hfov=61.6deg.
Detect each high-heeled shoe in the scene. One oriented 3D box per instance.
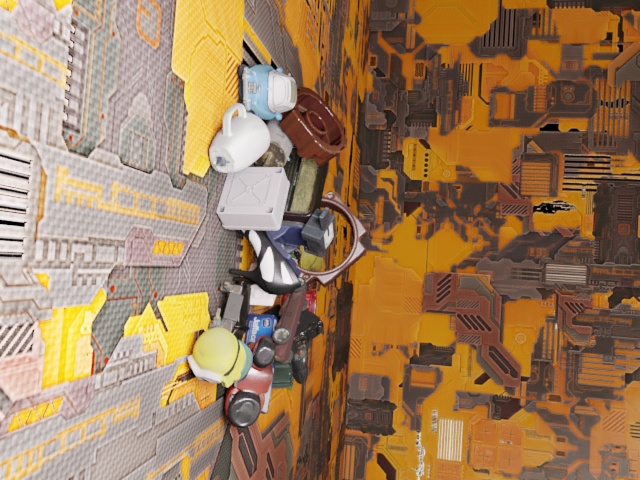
[{"bbox_3d":[-0.092,-0.017,1.041,0.086,0.145,0.248,69,28,-69],"label":"high-heeled shoe"}]

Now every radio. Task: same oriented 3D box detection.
[{"bbox_3d":[-0.059,-0.128,1.223,0.073,0.131,0.229,78,18,-54],"label":"radio"}]

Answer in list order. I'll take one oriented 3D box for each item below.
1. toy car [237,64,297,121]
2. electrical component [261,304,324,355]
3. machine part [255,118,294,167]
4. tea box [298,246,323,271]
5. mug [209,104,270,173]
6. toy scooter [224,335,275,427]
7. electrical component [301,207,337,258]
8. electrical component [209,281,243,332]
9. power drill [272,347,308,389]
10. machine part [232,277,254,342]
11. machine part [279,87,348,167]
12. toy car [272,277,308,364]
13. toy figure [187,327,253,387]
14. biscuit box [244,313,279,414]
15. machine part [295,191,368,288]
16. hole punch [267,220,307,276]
[{"bbox_3d":[-0.097,-0.292,1.050,0.161,0.103,0.109,-44,136,-78],"label":"toy car"},{"bbox_3d":[-0.074,0.203,1.240,0.134,0.115,0.058,-29,135,-24],"label":"electrical component"},{"bbox_3d":[-0.091,-0.221,1.169,0.243,0.079,0.079,-72,162,-52],"label":"machine part"},{"bbox_3d":[-0.039,-0.008,1.447,0.098,0.068,0.169,-139,-138,-59],"label":"tea box"},{"bbox_3d":[-0.141,-0.168,0.909,0.107,0.081,0.109,-61,159,-47],"label":"mug"},{"bbox_3d":[-0.139,0.265,1.052,0.183,0.075,0.135,-70,-162,1],"label":"toy scooter"},{"bbox_3d":[-0.002,-0.025,1.120,0.075,0.048,0.119,-60,157,-26],"label":"electrical component"},{"bbox_3d":[-0.168,0.122,0.964,0.078,0.045,0.102,131,-26,-58],"label":"electrical component"},{"bbox_3d":[-0.077,0.295,1.356,0.207,0.086,0.231,-36,120,-69],"label":"power drill"},{"bbox_3d":[-0.156,0.139,1.043,0.084,0.039,0.139,50,46,-68],"label":"machine part"},{"bbox_3d":[-0.017,-0.247,1.167,0.179,0.056,0.179,33,40,-33],"label":"machine part"},{"bbox_3d":[-0.066,0.168,1.156,0.089,0.053,0.202,83,16,-47],"label":"toy car"},{"bbox_3d":[-0.162,0.196,0.904,0.180,0.082,0.089,51,47,-72],"label":"toy figure"},{"bbox_3d":[-0.132,0.259,1.141,0.059,0.063,0.202,67,27,-66],"label":"biscuit box"},{"bbox_3d":[-0.003,-0.004,1.285,0.201,0.201,0.087,50,-4,7],"label":"machine part"},{"bbox_3d":[-0.087,0.015,1.163,0.142,0.116,0.092,62,39,-65],"label":"hole punch"}]
